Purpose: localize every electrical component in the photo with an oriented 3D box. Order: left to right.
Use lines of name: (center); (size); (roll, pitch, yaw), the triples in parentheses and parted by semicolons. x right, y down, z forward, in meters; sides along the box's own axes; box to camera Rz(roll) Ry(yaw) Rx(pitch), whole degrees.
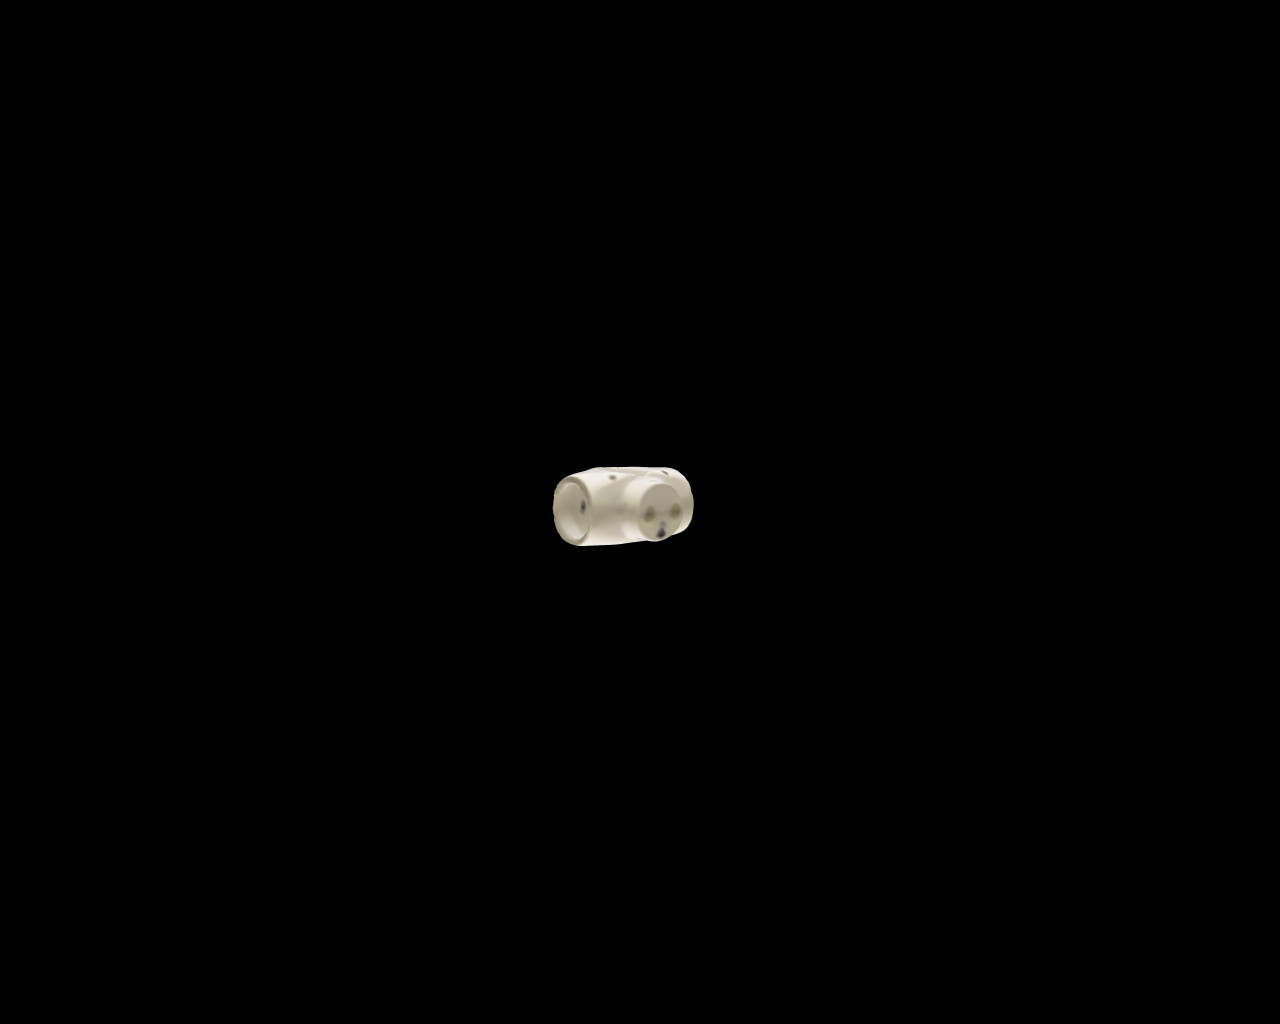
electrical component: (0.001, -0.003, 0.650); (0.077, 0.043, 0.079); (-6, 10, -36)
